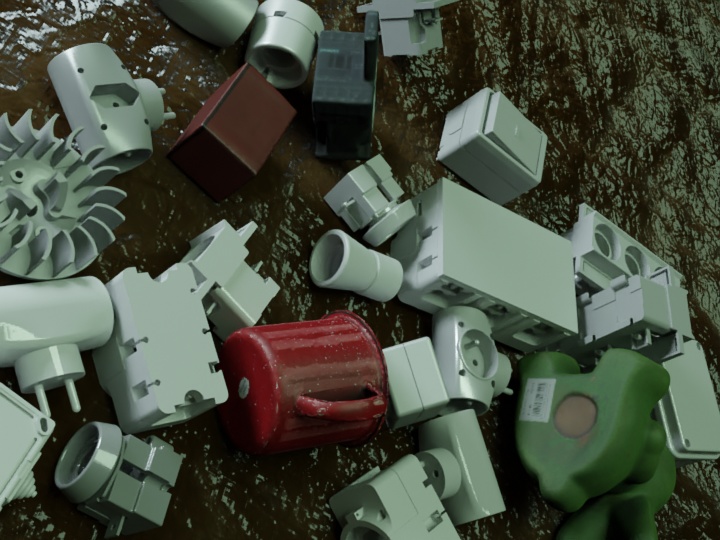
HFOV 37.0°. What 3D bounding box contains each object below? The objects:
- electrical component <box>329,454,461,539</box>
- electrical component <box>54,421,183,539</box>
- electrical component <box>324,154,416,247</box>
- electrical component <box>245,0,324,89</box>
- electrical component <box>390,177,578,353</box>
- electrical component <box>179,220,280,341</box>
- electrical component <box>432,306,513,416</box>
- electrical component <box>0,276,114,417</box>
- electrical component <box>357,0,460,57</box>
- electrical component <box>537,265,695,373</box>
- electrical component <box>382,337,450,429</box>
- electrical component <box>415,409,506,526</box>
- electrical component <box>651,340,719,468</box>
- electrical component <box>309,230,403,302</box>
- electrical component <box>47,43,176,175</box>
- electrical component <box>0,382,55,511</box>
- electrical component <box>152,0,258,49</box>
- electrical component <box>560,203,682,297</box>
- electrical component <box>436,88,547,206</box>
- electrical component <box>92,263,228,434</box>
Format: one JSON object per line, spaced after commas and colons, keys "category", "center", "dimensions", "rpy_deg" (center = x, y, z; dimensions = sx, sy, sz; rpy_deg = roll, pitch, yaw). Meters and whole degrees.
{"category": "electrical component", "center": [0.025, 0.180, 0.725], "dimensions": [0.056, 0.050, 0.089], "rpy_deg": [-26, 87, -46]}
{"category": "electrical component", "center": [-0.139, 0.118, 0.615], "dimensions": [0.055, 0.048, 0.066], "rpy_deg": [38, 47, -31]}
{"category": "electrical component", "center": [0.011, -0.052, 0.839], "dimensions": [0.055, 0.048, 0.066], "rpy_deg": [51, 44, 2]}
{"category": "electrical component", "center": [-0.060, -0.174, 0.833], "dimensions": [0.055, 0.055, 0.047], "rpy_deg": [31, 55, -27]}
{"category": "electrical component", "center": [0.102, 0.001, 0.880], "dimensions": [0.150, 0.062, 0.089], "rpy_deg": [23, 55, -32]}
{"category": "electrical component", "center": [-0.092, 0.009, 0.717], "dimensions": [0.063, 0.042, 0.081], "rpy_deg": [47, 46, -15]}
{"category": "electrical component", "center": [0.092, 0.077, 0.843], "dimensions": [0.079, 0.044, 0.077], "rpy_deg": [23, 55, -32]}
{"category": "electrical component", "center": [-0.181, 0.046, 0.615], "dimensions": [0.077, 0.044, 0.079], "rpy_deg": [-8, 74, -44]}
{"category": "electrical component", "center": [0.043, -0.219, 0.936], "dimensions": [0.042, 0.081, 0.063], "rpy_deg": [-31, 119, -46]}
{"category": "electrical component", "center": [0.211, 0.050, 0.908], "dimensions": [0.063, 0.121, 0.078], "rpy_deg": [20, 57, -31]}
{"category": "electrical component", "center": [0.016, 0.086, 0.757], "dimensions": [0.076, 0.083, 0.047], "rpy_deg": [-16, 77, -6]}
{"category": "electrical component", "center": [0.062, 0.146, 0.779], "dimensions": [0.079, 0.044, 0.077], "rpy_deg": [-4, 71, -43]}
{"category": "electrical component", "center": [0.280, 0.120, 0.980], "dimensions": [0.078, 0.057, 0.113], "rpy_deg": [9, 63, -39]}
{"category": "electrical component", "center": [0.000, 0.000, 0.805], "dimensions": [0.065, 0.044, 0.044], "rpy_deg": [21, 56, -39]}
{"category": "electrical component", "center": [-0.158, -0.108, 0.717], "dimensions": [0.079, 0.043, 0.077], "rpy_deg": [-16, 80, -45]}
{"category": "electrical component", "center": [-0.210, 0.091, 0.554], "dimensions": [0.096, 0.061, 0.061], "rpy_deg": [41, 47, -18]}
{"category": "electrical component", "center": [-0.116, -0.220, 0.814], "dimensions": [0.077, 0.043, 0.079], "rpy_deg": [34, 49, -24]}
{"category": "electrical component", "center": [0.234, 0.005, 0.996], "dimensions": [0.121, 0.063, 0.078], "rpy_deg": [32, 50, -26]}
{"category": "electrical component", "center": [0.126, -0.107, 0.959], "dimensions": [0.096, 0.061, 0.061], "rpy_deg": [34, 50, -24]}
{"category": "electrical component", "center": [-0.126, 0.049, 0.655], "dimensions": [0.050, 0.056, 0.089], "rpy_deg": [-6, 73, -43]}
